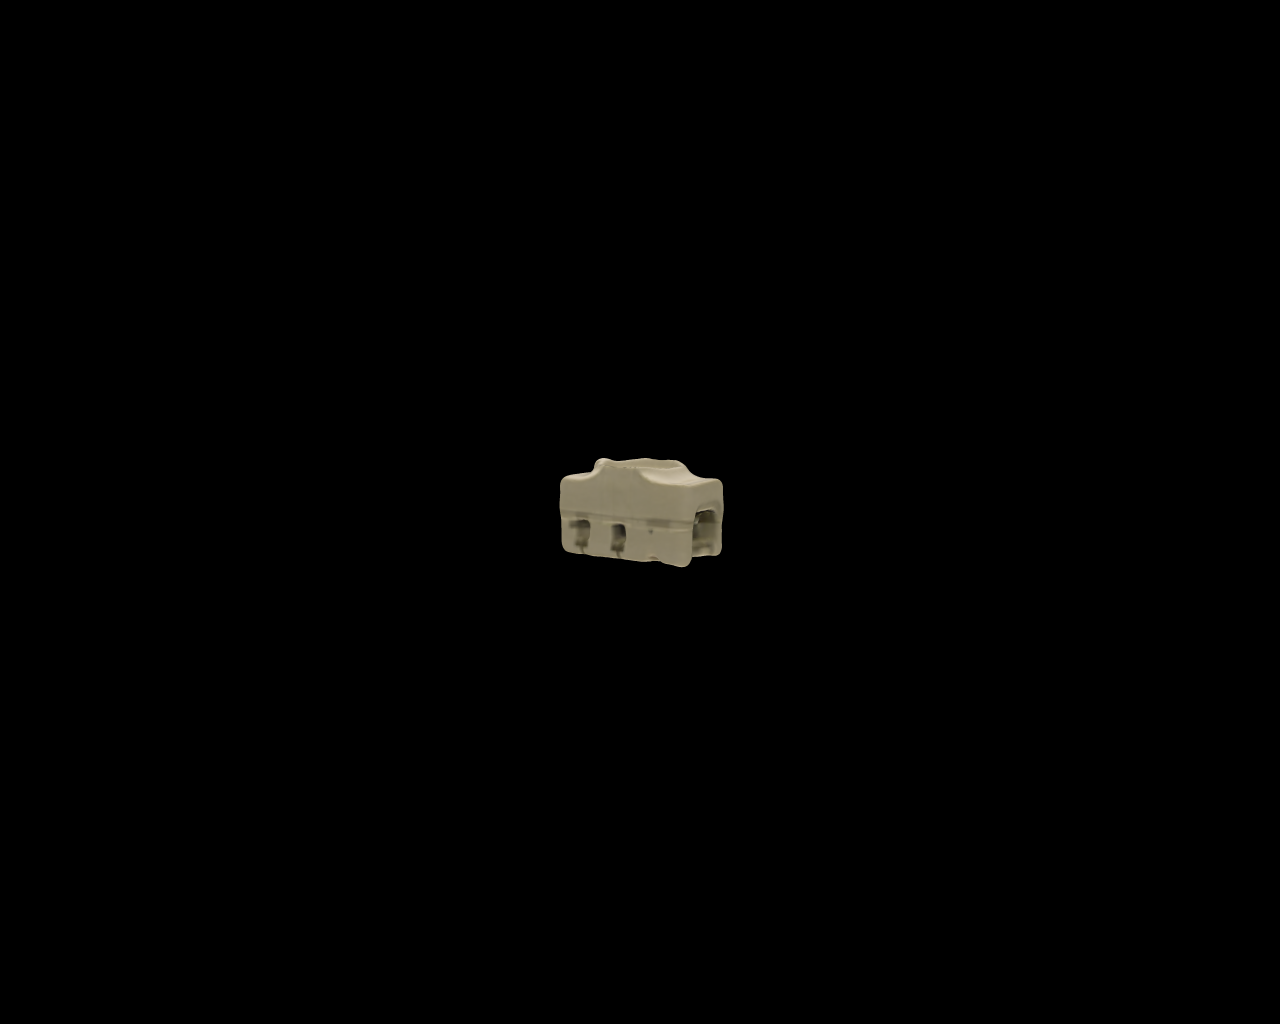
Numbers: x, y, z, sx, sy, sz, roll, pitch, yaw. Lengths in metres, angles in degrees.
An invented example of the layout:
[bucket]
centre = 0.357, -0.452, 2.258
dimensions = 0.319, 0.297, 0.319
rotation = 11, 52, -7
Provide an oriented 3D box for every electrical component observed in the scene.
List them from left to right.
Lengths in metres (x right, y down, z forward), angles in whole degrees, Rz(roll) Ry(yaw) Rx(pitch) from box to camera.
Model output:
[electrical component]
centre = 0.001, -0.003, 0.650
dimensions = 0.089, 0.055, 0.050
rotation = 6, 11, 32
